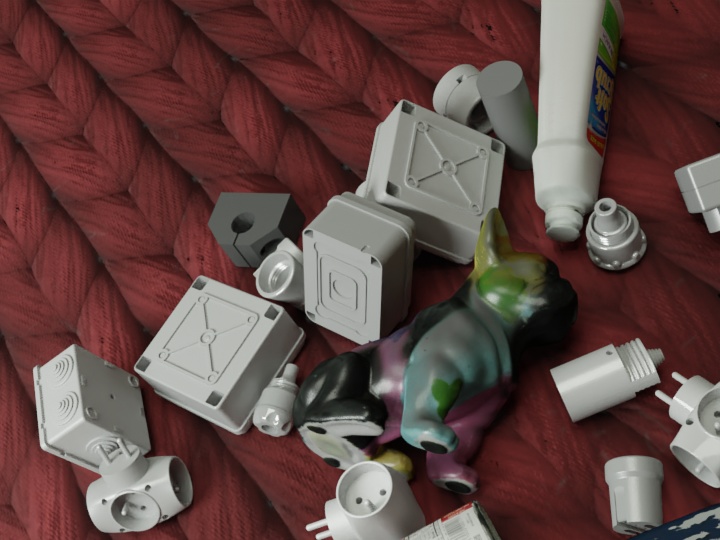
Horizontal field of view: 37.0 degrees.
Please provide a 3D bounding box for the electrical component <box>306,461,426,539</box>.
[{"bbox_3d":[0.000,0.182,0.797,0.079,0.077,0.043,-21,51,10],"label":"electrical component"}]

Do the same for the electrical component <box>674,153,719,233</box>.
[{"bbox_3d":[0.286,-0.053,0.843,0.047,0.083,0.075,-20,89,10],"label":"electrical component"}]

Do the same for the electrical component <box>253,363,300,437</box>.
[{"bbox_3d":[-0.066,0.108,0.910,0.035,0.035,0.061,2,55,26],"label":"electrical component"}]

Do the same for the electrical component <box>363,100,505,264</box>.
[{"bbox_3d":[0.064,-0.075,0.931,0.056,0.109,0.108,-47,27,54],"label":"electrical component"}]

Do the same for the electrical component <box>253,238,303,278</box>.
[{"bbox_3d":[-0.070,0.000,0.987,0.046,0.040,0.040,-44,50,-3],"label":"electrical component"}]

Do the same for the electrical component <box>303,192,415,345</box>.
[{"bbox_3d":[0.000,0.000,0.895,0.078,0.113,0.057,24,49,21],"label":"electrical component"}]

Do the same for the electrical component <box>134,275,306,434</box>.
[{"bbox_3d":[-0.122,0.073,0.946,0.109,0.056,0.108,19,66,34],"label":"electrical component"}]

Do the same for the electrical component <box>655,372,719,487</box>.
[{"bbox_3d":[0.248,0.101,0.763,0.077,0.044,0.079,-45,50,-10],"label":"electrical component"}]

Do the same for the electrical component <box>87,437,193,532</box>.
[{"bbox_3d":[-0.191,0.173,0.892,0.077,0.079,0.044,-19,25,11],"label":"electrical component"}]

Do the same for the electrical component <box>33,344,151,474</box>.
[{"bbox_3d":[-0.231,0.122,0.935,0.048,0.100,0.099,-34,48,15],"label":"electrical component"}]

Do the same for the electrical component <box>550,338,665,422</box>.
[{"bbox_3d":[0.189,0.079,0.806,0.081,0.043,0.043,-24,50,8],"label":"electrical component"}]

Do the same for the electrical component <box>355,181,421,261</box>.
[{"bbox_3d":[0.008,-0.036,0.973,0.079,0.043,0.077,-23,50,8],"label":"electrical component"}]

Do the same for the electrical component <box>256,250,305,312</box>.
[{"bbox_3d":[-0.054,0.015,0.950,0.044,0.065,0.044,-19,57,33],"label":"electrical component"}]

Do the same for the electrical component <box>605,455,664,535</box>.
[{"bbox_3d":[0.193,0.158,0.751,0.040,0.040,0.046,-8,59,20],"label":"electrical component"}]

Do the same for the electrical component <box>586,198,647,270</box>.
[{"bbox_3d":[0.204,-0.033,0.868,0.048,0.062,0.048,-12,53,17],"label":"electrical component"}]

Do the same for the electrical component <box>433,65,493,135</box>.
[{"bbox_3d":[0.105,-0.158,1.010,0.055,0.055,0.047,-39,53,-6],"label":"electrical component"}]
